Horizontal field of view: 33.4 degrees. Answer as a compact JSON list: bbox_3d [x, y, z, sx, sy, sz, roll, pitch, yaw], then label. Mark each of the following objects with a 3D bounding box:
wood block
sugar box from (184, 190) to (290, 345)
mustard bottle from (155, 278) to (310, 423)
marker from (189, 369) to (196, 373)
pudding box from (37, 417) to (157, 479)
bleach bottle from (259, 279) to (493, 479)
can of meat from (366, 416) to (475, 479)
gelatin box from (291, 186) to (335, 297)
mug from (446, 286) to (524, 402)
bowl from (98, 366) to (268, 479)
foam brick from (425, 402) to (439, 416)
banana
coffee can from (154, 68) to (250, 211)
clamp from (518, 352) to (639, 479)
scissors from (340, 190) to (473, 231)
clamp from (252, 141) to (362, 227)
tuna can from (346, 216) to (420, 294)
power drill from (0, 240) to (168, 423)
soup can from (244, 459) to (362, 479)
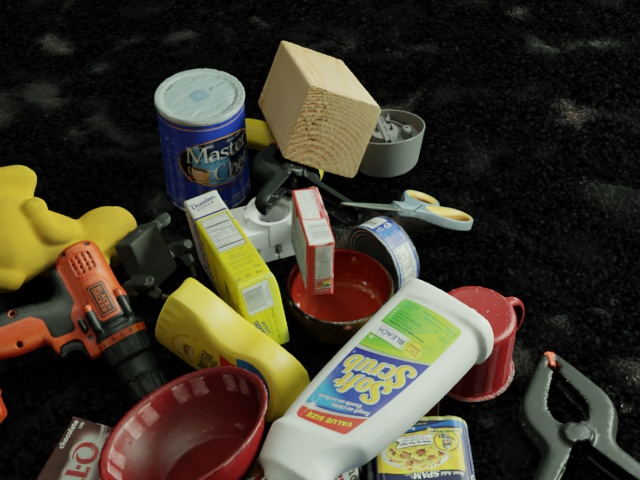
[{"bbox_3d":[-0.005,-0.160,1.274,0.090,0.091,0.206,15,19,-18],"label":"wood block"},{"bbox_3d":[-0.090,0.031,1.117,0.048,0.093,0.176,-23,37,-15],"label":"sugar box"},{"bbox_3d":[-0.070,0.122,1.032,0.192,0.096,0.058,36,53,9],"label":"mustard bottle"},{"bbox_3d":[-0.098,0.116,1.102,0.020,0.020,0.121,29,51,27],"label":"marker"},{"bbox_3d":[-0.209,0.225,0.976,0.090,0.039,0.113,13,45,13],"label":"pudding box"},{"bbox_3d":[0.040,0.147,0.934,0.103,0.068,0.250,32,61,27],"label":"bleach bottle"},{"bbox_3d":[0.091,0.210,0.976,0.102,0.057,0.084,-1,42,0],"label":"can of meat"},{"bbox_3d":[-0.007,0.001,1.087,0.030,0.073,0.089,-7,43,-9],"label":"gelatin box"},{"bbox_3d":[0.162,0.096,1.073,0.117,0.081,0.093,-27,50,-24],"label":"mug"},{"bbox_3d":[-0.110,0.184,0.936,0.162,0.055,0.162,-20,28,11],"label":"bowl"},{"bbox_3d":[0.082,0.145,1.027,0.051,0.078,0.053,-14,46,-9],"label":"foam brick"},{"bbox_3d":[-0.066,-0.117,1.330,0.198,0.037,0.069,26,50,25],"label":"banana"},{"bbox_3d":[-0.136,-0.114,1.253,0.103,0.140,0.103,0,44,0],"label":"coffee can"},{"bbox_3d":[0.252,0.194,1.003,0.164,0.036,0.210,0,44,0],"label":"clamp"},{"bbox_3d":[0.085,-0.042,1.201,0.201,0.016,0.096,11,19,-32],"label":"scissors"},{"bbox_3d":[-0.021,-0.063,1.194,0.120,0.039,0.171,16,25,-17],"label":"clamp"},{"bbox_3d":[0.068,0.018,1.152,0.033,0.086,0.086,-28,50,-28],"label":"tuna can"},{"bbox_3d":[-0.262,0.116,1.048,0.187,0.057,0.184,-27,82,-15],"label":"power drill"},{"bbox_3d":[-0.022,0.216,0.962,0.102,0.068,0.069,-27,50,-26],"label":"soup can"}]
